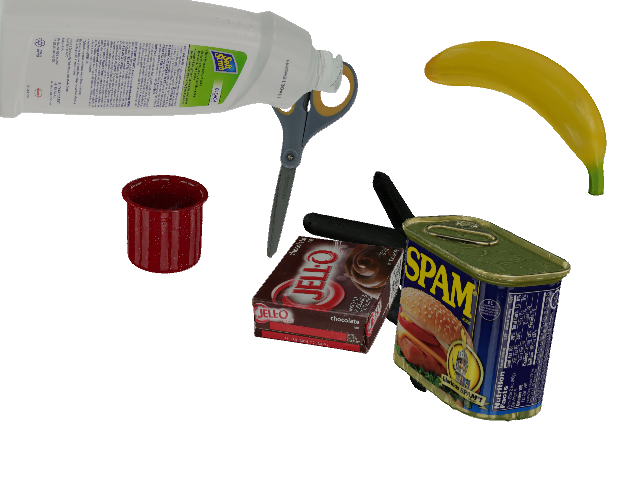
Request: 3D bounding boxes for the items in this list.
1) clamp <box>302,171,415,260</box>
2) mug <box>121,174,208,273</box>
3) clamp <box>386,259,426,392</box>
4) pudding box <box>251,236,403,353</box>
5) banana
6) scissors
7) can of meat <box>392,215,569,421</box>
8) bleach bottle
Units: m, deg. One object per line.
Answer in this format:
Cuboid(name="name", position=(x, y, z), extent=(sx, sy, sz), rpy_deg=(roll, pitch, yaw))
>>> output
Cuboid(name="clamp", position=(0.093, 0.000, 1.256), extent=(0.210, 0.036, 0.164), rpy_deg=(38, 42, 26))
Cuboid(name="mug", position=(-0.178, -0.021, 1.179), extent=(0.093, 0.081, 0.117), rpy_deg=(-16, 34, -35))
Cuboid(name="clamp", position=(0.119, 0.077, 1.068), extent=(0.120, 0.039, 0.171), rpy_deg=(-3, 43, -23))
Cuboid(name="pudding box", position=(0.008, 0.039, 0.822), extent=(0.090, 0.039, 0.113), rpy_deg=(8, 26, 16))
Cuboid(name="banana", position=(0.152, -0.113, 0.818), extent=(0.037, 0.070, 0.198), rpy_deg=(2, 32, -43))
Cuboid(name="scissors", position=(-0.009, -0.087, 1.011), extent=(0.096, 0.202, 0.016), rpy_deg=(-4, -2, 6))
Cuboid(name="can of meat", position=(0.083, 0.040, 0.583), extent=(0.057, 0.084, 0.102), rpy_deg=(-4, 20, -26))
Cuboid(name="bleach bottle", position=(-0.109, -0.131, 0.794), extent=(0.250, 0.068, 0.103), rpy_deg=(4, -41, -14))
